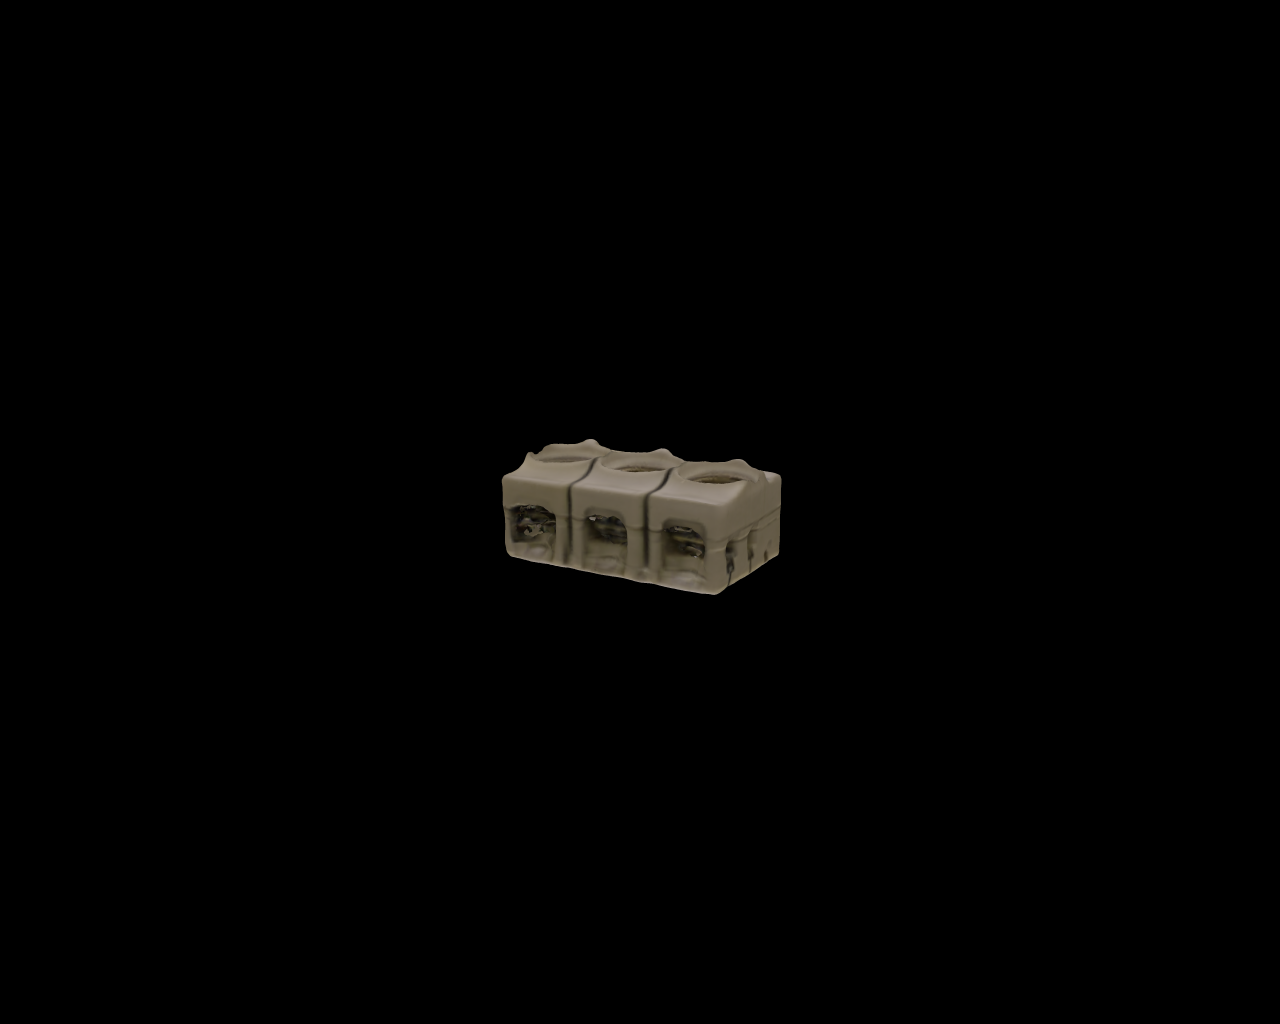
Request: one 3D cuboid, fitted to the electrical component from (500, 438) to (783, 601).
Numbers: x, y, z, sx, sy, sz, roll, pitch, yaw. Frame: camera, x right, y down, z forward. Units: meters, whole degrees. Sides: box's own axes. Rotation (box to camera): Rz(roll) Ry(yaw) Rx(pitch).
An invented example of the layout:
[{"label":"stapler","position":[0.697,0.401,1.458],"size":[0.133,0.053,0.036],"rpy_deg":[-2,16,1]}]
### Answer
[{"label":"electrical component","position":[0.001,-0.003,0.650],"size":[0.150,0.061,0.090],"rpy_deg":[9,19,29]}]
